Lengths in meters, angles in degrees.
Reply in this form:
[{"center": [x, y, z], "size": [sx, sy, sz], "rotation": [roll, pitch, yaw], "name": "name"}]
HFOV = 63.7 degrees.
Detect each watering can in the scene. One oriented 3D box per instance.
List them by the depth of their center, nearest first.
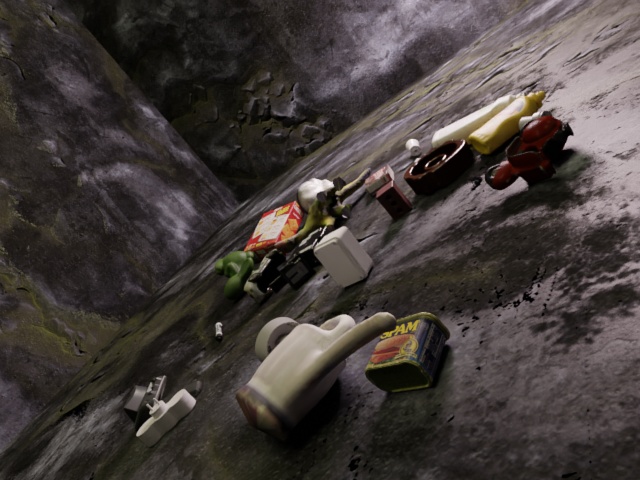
[{"center": [-0.018, 0.195, 0.778], "size": [0.227, 0.104, 0.343], "rotation": [-46, 2, -23], "name": "watering can"}]

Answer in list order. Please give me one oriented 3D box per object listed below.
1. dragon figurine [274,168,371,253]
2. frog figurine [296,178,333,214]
[{"center": [0.005, -0.084, 1.661], "size": [0.417, 0.122, 0.239], "rotation": [-41, 3, -41], "name": "dragon figurine"}, {"center": [-0.001, -0.165, 1.880], "size": [0.158, 0.121, 0.140], "rotation": [-24, 52, 24], "name": "frog figurine"}]
